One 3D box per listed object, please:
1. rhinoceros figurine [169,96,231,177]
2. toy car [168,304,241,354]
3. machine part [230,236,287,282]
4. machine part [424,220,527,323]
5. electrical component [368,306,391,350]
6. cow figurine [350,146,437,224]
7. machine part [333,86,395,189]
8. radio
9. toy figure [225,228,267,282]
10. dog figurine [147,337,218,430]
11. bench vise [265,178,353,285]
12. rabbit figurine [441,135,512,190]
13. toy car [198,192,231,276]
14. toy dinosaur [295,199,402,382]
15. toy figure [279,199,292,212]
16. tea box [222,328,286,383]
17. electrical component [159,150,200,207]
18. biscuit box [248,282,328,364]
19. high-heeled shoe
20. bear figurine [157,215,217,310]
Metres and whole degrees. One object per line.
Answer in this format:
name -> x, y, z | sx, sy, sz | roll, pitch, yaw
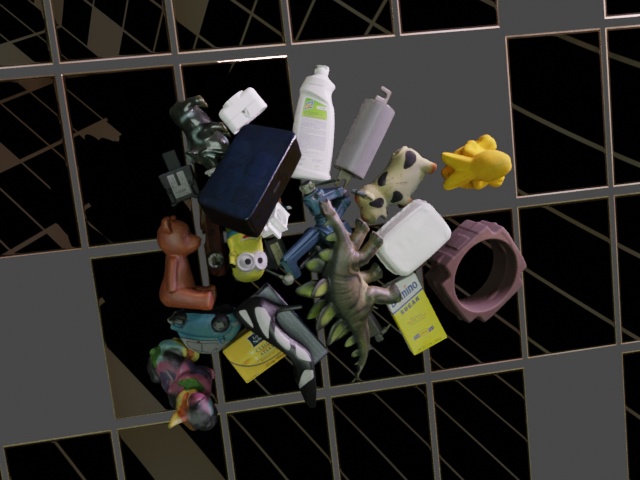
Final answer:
rhinoceros figurine -> -0.252, -0.219, 1.163 | 0.112, 0.073, 0.190 | -32, 98, -4
toy car -> -0.250, 0.199, 1.186 | 0.162, 0.109, 0.102 | 1, 99, -3
machine part -> -0.137, 0.048, 1.220 | 0.139, 0.039, 0.084 | -27, 104, -5
machine part -> 0.354, 0.070, 1.228 | 0.201, 0.087, 0.201 | -43, 115, -7
electrical component -> 0.115, 0.199, 1.262 | 0.078, 0.045, 0.102 | -36, 96, 27
cow figurine -> 0.157, -0.121, 1.214 | 0.127, 0.085, 0.195 | 33, 94, -15
machine part -> 0.099, -0.225, 1.201 | 0.079, 0.079, 0.243 | 26, 91, -8
radio -> -0.142, -0.128, 1.104 | 0.131, 0.073, 0.229 | 16, 62, 19
toy figure -> -0.161, 0.002, 1.163 | 0.082, 0.089, 0.180 | -14, 70, -4
dog figurine -> -0.293, 0.310, 1.137 | 0.108, 0.219, 0.191 | -42, 99, -5
bench vise -> -0.010, -0.004, 1.165 | 0.240, 0.129, 0.223 | -45, 126, -29
rabbit figurine -> 0.347, -0.168, 1.187 | 0.162, 0.173, 0.121 | -6, 100, -10
toy car -> -0.232, -0.021, 1.163 | 0.053, 0.089, 0.202 | -10, 85, 3
toy dinosaur -> 0.062, 0.120, 1.138 | 0.198, 0.105, 0.470 | -28, 122, -11
toy figure -> -0.127, -0.099, 1.199 | 0.154, 0.064, 0.058 | 51, 44, -8
tea box -> -0.125, 0.231, 1.223 | 0.169, 0.068, 0.098 | -37, 99, -1
electrical component -> -0.311, -0.139, 1.177 | 0.075, 0.048, 0.119 | -18, 99, -5
biscuit box -> -0.069, 0.186, 1.160 | 0.063, 0.059, 0.202 | -41, 98, -4
high-heeled shoe -> -0.089, 0.233, 1.094 | 0.145, 0.086, 0.248 | -10, 92, -2
bear figurine -> -0.288, 0.046, 1.164 | 0.132, 0.120, 0.195 | 4, 90, -7
